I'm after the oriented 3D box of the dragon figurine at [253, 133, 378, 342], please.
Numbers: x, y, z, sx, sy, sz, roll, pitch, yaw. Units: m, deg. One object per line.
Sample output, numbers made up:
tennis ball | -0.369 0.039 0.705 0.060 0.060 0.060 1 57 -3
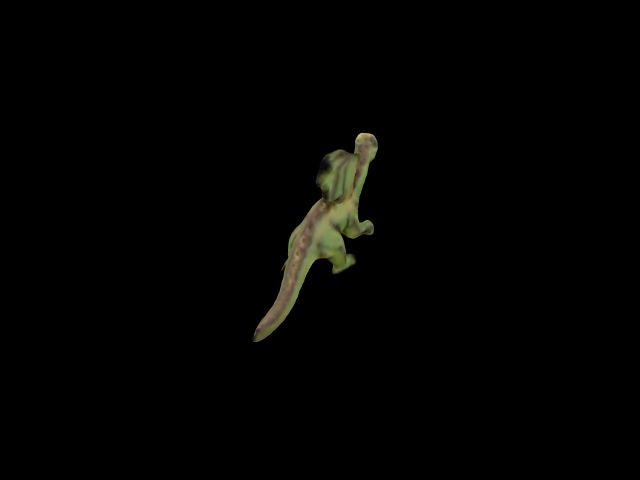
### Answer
dragon figurine | 0.003 -0.043 0.850 0.123 0.237 0.419 19 47 18
